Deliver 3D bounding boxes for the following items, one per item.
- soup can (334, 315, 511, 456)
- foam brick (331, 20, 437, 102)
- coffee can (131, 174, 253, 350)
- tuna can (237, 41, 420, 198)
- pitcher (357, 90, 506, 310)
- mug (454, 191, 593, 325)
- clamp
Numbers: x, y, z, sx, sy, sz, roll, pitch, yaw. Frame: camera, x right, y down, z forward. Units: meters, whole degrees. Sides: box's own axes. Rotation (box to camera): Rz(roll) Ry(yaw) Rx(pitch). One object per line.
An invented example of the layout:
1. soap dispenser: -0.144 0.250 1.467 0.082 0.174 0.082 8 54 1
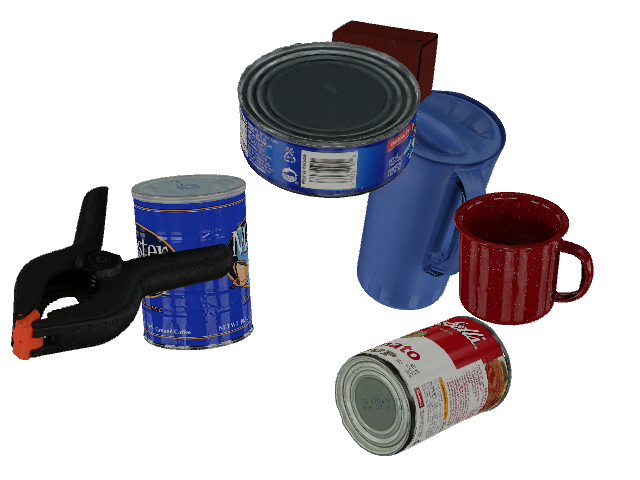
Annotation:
1. soup can: 0.067 0.094 0.696 0.102 0.068 0.069 -15 10 -43
2. foam brick: 0.051 -0.146 0.878 0.078 0.051 0.053 13 25 18
3. coffee can: -0.116 0.017 0.976 0.103 0.140 0.103 -2 14 0
4. tuna can: 0.004 -0.058 0.509 0.086 0.034 0.086 1 42 -1
5. pitcher: 0.115 -0.031 1.185 0.145 0.243 0.149 23 43 13
6. mug: 0.168 0.019 0.886 0.117 0.081 0.093 12 34 23
7. clamp: -0.152 0.018 0.711 0.120 0.039 0.171 26 33 25
